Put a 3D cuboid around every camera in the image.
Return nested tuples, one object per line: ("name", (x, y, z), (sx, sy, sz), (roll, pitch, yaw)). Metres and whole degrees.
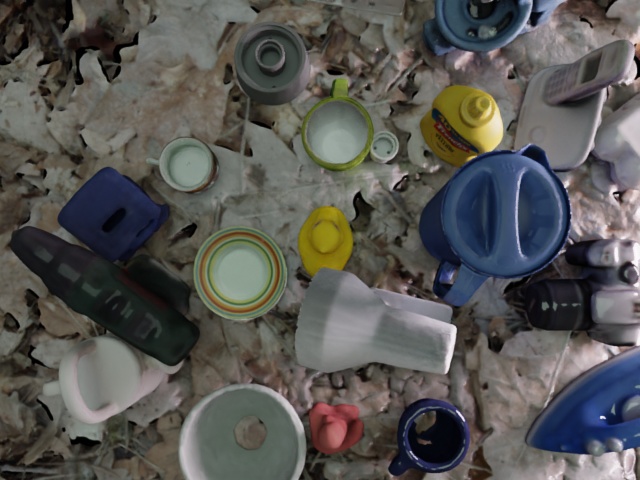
("camera", (0.351, 0.070, 0.760), (0.137, 0.101, 0.143), (-1, 88, 1))

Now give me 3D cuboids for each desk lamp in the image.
("desk lamp", (0.076, 0.108, 0.705), (0.203, 0.213, 0.118), (12, 88, 1))

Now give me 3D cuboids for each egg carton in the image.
("egg carton", (0.449, -0.145, 0.784), (0.150, 0.069, 0.107), (-38, 88, -1))

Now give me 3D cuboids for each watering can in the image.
("watering can", (-0.261, 0.164, 0.716), (0.173, 0.194, 0.101), (-37, 88, -1))

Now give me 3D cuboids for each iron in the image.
("iron", (0.403, 0.227, 0.733), (0.258, 0.141, 0.119), (-26, 87, 0))

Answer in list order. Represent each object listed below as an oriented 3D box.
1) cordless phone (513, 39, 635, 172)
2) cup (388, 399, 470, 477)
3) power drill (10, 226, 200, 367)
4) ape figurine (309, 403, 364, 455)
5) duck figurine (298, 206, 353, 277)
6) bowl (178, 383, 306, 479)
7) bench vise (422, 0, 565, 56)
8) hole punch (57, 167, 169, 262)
("cordless phone", (0.324, -0.167, 0.728), (0.094, 0.185, 0.148), (11, 88, 1))
("cup", (0.134, 0.258, 0.758), (0.118, 0.095, 0.091), (-43, 88, -1))
("power drill", (-0.243, 0.065, 0.712), (0.229, 0.208, 0.076), (35, 89, 2))
("ape figurine", (0.017, 0.253, 0.761), (0.078, 0.092, 0.076), (41, 89, 2))
("duck figurine", (0.007, 0.003, 0.774), (0.077, 0.086, 0.105), (6, 88, 1))
("bowl", (-0.100, 0.270, 0.770), (0.167, 0.074, 0.167), (0, 88, 1))
("bench vise", (0.237, -0.325, 0.717), (0.207, 0.219, 0.121), (-37, 88, -1))
("hole punch", (-0.276, -0.033, 0.775), (0.101, 0.091, 0.109), (43, 89, 2))
